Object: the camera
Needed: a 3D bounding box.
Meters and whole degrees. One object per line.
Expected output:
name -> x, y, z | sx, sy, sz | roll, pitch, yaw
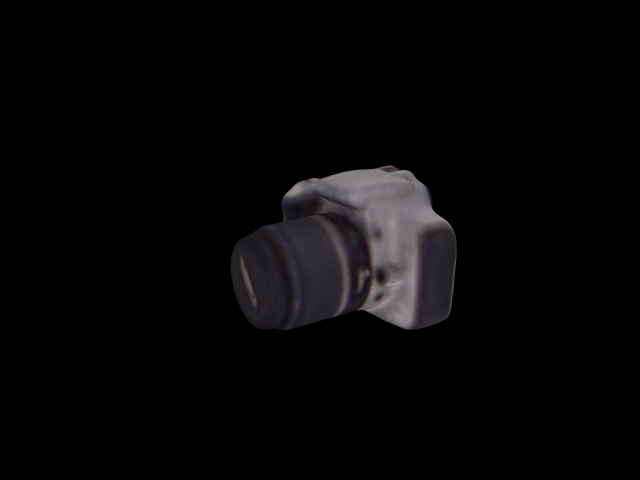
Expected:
camera -> 0.004, 0.001, 0.400 | 0.137, 0.101, 0.142 | -12, 23, -31
